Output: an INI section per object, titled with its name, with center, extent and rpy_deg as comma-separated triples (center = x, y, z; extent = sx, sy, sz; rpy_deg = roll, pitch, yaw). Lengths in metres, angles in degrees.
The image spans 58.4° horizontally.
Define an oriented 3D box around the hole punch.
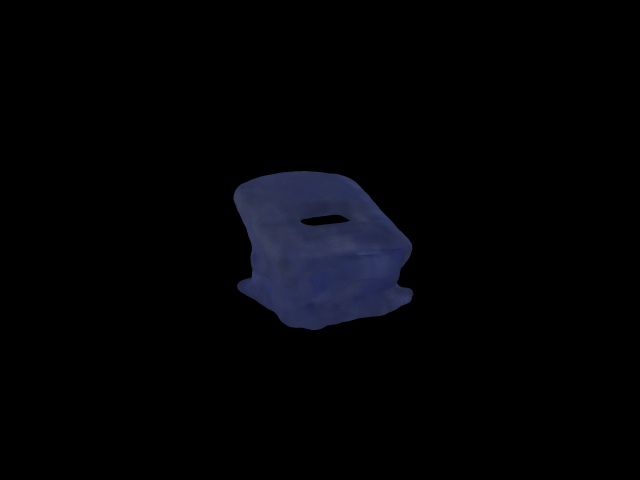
[hole punch]
center = 0.004, 0.001, 0.400
extent = 0.109, 0.091, 0.100
rpy_deg = -8, 16, -30
